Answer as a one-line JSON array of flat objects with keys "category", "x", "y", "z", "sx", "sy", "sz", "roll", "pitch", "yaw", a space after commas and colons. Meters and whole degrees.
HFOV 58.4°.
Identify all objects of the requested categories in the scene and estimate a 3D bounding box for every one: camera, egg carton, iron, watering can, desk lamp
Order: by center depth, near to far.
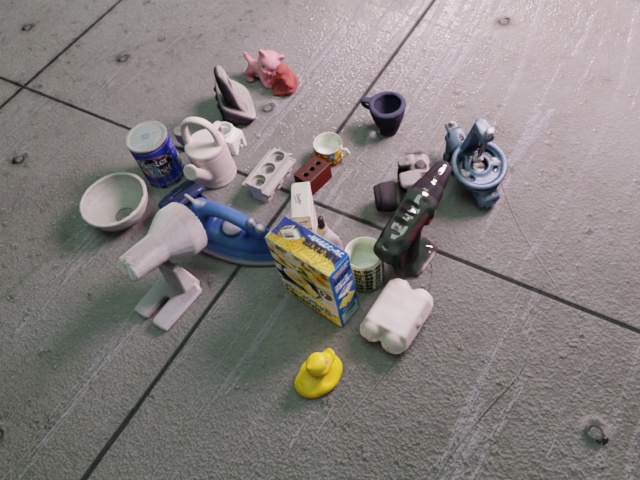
[{"category": "egg carton", "x": 0.154, "y": 0.151, "z": 1.139, "sx": 0.107, "sy": 0.069, "sz": 0.150, "roll": 25, "pitch": 64, "yaw": 23}, {"category": "desk lamp", "x": -0.321, "y": 0.053, "z": 1.195, "sx": 0.117, "sy": 0.214, "sz": 0.203, "roll": 26, "pitch": 65, "yaw": 24}, {"category": "iron", "x": -0.186, "y": -0.028, "z": 1.270, "sx": 0.257, "sy": 0.142, "sz": 0.119, "roll": 18, "pitch": 62, "yaw": 20}, {"category": "camera", "x": 0.188, "y": -0.123, "z": 1.295, "sx": 0.136, "sy": 0.101, "sz": 0.143, "roll": -8, "pitch": 56, "yaw": 4}, {"category": "watering can", "x": -0.273, "y": -0.214, "z": 1.375, "sx": 0.101, "sy": 0.194, "sz": 0.172, "roll": -10, "pitch": 56, "yaw": 3}]

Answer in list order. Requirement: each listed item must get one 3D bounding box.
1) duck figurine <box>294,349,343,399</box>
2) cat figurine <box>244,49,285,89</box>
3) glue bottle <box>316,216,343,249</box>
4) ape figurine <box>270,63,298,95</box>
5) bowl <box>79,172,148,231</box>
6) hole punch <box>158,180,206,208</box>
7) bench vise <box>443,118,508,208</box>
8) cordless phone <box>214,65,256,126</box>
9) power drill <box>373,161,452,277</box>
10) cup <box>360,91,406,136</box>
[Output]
[{"category": "duck figurine", "x": -0.007, "y": 0.249, "z": 1.092, "sx": 0.105, "sy": 0.086, "sz": 0.077, "roll": -38, "pitch": 59, "yaw": -15}, {"category": "cat figurine", "x": -0.156, "y": -0.488, "z": 1.581, "sx": 0.127, "sy": 0.118, "sz": 0.067, "roll": 22, "pitch": 63, "yaw": 22}, {"category": "glue bottle", "x": 0.011, "y": 0.004, "z": 1.197, "sx": 0.037, "sy": 0.173, "sz": 0.078, "roll": 23, "pitch": 63, "yaw": 23}, {"category": "ape figurine", "x": -0.098, "y": -0.441, "z": 1.556, "sx": 0.076, "sy": 0.092, "sz": 0.077, "roll": -36, "pitch": 58, "yaw": -14}, {"category": "bowl", "x": -0.489, "y": -0.081, "z": 1.395, "sx": 0.167, "sy": 0.075, "sz": 0.167, "roll": -4, "pitch": 56, "yaw": 7}, {"category": "hole punch", "x": -0.328, "y": -0.093, "z": 1.366, "sx": 0.100, "sy": 0.091, "sz": 0.109, "roll": 37, "pitch": 69, "yaw": 28}, {"category": "bench vise", "x": 0.322, "y": -0.197, "z": 1.249, "sx": 0.121, "sy": 0.220, "sz": 0.206, "roll": -36, "pitch": 58, "yaw": -14}, {"category": "cordless phone", "x": -0.237, "y": -0.400, "z": 1.496, "sx": 0.094, "sy": 0.185, "sz": 0.147, "roll": -20, "pitch": 56, "yaw": -3}, {"category": "power drill", "x": 0.193, "y": -0.025, "z": 1.164, "sx": 0.075, "sy": 0.209, "sz": 0.230, "roll": 29, "pitch": 66, "yaw": 25}, {"category": "cup", "x": 0.157, "y": -0.310, "z": 1.426, "sx": 0.117, "sy": 0.095, "sz": 0.092, "roll": 19, "pitch": 62, "yaw": 21}]
